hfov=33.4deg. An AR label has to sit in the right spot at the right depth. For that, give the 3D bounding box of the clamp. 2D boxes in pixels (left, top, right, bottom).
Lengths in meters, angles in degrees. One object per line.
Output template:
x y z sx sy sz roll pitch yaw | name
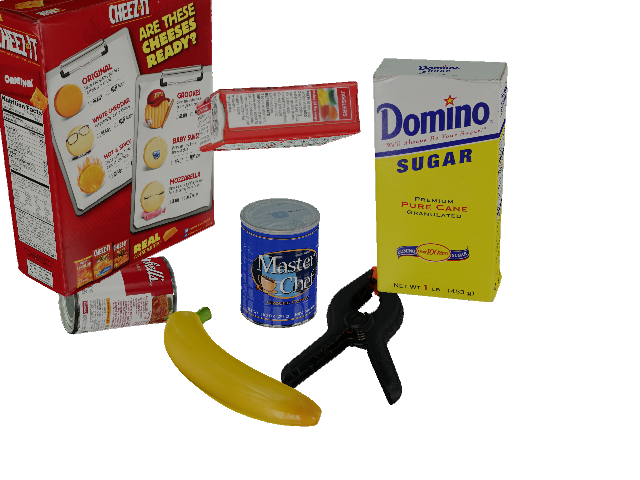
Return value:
0.047 0.097 1.075 0.120 0.039 0.171 17 50 19 | clamp

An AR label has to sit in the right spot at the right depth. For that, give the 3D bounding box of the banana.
-0.078 0.099 0.864 0.069 0.037 0.198 -17 32 -28 | banana

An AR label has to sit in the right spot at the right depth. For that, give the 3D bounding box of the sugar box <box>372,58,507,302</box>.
0.088 -0.043 0.789 0.093 0.176 0.048 4 29 15 | sugar box

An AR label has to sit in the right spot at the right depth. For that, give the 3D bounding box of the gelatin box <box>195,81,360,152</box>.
-0.025 -0.067 0.579 0.073 0.030 0.089 -5 3 -14 | gelatin box

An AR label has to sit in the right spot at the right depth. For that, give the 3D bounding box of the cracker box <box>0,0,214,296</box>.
-0.160 -0.087 0.816 0.072 0.214 0.163 21 34 33 | cracker box

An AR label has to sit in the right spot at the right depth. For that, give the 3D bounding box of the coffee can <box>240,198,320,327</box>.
-0.054 0.028 1.394 0.103 0.140 0.103 1 25 -1 | coffee can

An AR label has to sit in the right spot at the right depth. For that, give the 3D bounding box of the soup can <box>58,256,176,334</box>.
-0.201 0.054 1.054 0.102 0.068 0.069 -6 3 -27 | soup can
